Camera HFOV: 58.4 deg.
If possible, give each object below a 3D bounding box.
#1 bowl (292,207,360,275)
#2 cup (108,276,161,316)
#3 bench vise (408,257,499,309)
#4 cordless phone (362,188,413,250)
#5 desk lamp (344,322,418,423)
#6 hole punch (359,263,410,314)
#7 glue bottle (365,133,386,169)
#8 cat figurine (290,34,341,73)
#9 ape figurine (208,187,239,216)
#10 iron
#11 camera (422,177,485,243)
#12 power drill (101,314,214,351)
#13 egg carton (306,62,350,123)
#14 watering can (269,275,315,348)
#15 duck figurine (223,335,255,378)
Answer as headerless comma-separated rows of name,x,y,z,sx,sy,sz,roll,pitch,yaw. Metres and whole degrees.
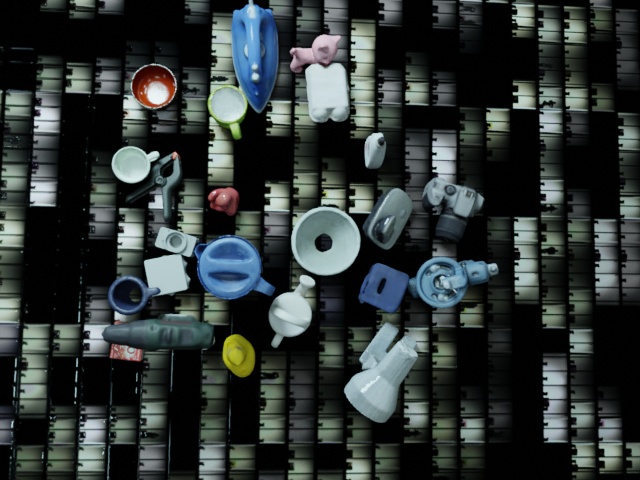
bowl,0.013,0.005,1.406,0.167,0.074,0.167,0,86,-4
cup,-0.430,0.128,1.357,0.118,0.095,0.092,-10,86,-4
bench vise,0.321,0.081,1.349,0.207,0.219,0.121,-32,88,-5
cordless phone,0.173,-0.056,1.366,0.094,0.185,0.148,27,85,-1
desk lamp,0.148,0.301,1.324,0.118,0.213,0.203,35,84,0
hole punch,0.154,0.119,1.399,0.101,0.091,0.109,23,85,-2
glue bottle,0.137,-0.224,1.382,0.037,0.173,0.078,-5,86,-4
cat figurine,-0.011,-0.467,1.418,0.128,0.117,0.067,-6,86,-4
ape figurine,-0.231,-0.096,1.388,0.076,0.092,0.078,-35,88,-5
iron,-0.158,-0.454,1.395,0.118,0.141,0.258,-4,86,-4
camera,0.322,-0.070,1.420,0.143,0.100,0.137,20,85,-2
power drill,-0.350,0.212,1.299,0.229,0.208,0.076,2,86,-4
egg carton,0.021,-0.369,1.437,0.107,0.069,0.150,-6,86,-4
watering can,-0.068,0.166,1.329,0.101,0.194,0.173,5,85,-3
duck figurine,-0.195,0.280,1.366,0.077,0.086,0.104,-20,87,-5
